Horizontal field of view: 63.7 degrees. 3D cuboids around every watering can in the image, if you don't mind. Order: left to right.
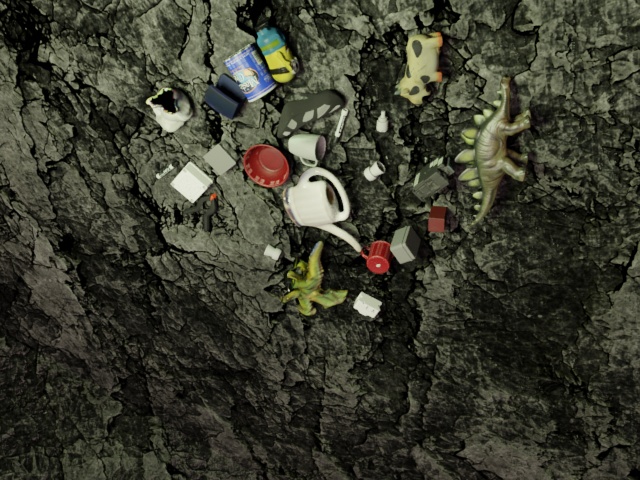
[{"bbox_3d":[0.005,-0.088,1.751,0.223,0.106,0.341,-8,121,25],"label":"watering can"}]

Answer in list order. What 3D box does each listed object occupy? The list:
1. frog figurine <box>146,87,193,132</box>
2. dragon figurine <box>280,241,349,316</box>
[{"bbox_3d":[-0.486,-0.425,1.705,0.137,0.124,0.157,6,163,5],"label":"frog figurine"},{"bbox_3d":[-0.004,0.171,1.968,0.241,0.125,0.402,23,133,-20],"label":"dragon figurine"}]
